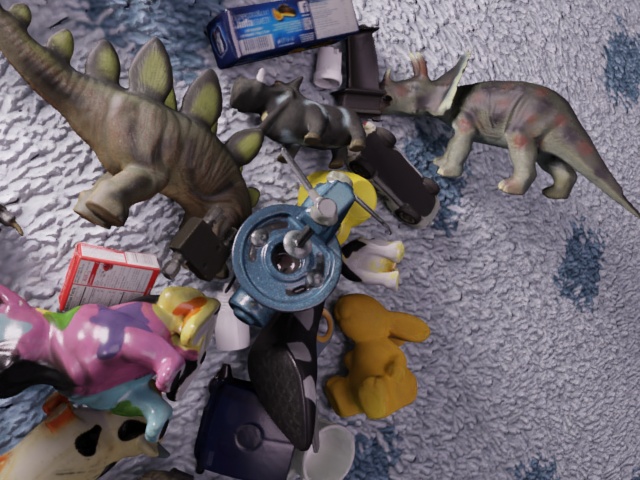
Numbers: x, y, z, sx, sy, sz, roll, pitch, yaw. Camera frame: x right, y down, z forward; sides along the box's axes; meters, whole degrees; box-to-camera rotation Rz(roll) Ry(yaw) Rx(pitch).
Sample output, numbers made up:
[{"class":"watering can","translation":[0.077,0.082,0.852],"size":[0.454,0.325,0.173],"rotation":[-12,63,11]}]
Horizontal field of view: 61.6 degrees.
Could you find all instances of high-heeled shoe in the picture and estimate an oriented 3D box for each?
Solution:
[{"class":"high-heeled shoe","translation":[-0.018,0.128,0.691],"size":[0.145,0.086,0.248],"rotation":[1,70,-49]}]

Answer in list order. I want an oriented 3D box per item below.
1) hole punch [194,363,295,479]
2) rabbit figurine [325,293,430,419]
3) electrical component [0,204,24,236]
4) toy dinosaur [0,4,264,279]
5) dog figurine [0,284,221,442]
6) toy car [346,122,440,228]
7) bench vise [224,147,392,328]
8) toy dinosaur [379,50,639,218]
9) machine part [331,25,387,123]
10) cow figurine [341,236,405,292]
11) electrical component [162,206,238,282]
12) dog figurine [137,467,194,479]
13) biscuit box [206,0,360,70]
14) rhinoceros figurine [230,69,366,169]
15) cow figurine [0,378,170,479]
[{"class":"hole punch","translation":[-0.089,0.241,0.682],"size":[0.115,0.092,0.142],"rotation":[18,85,-30]},{"class":"rabbit figurine","translation":[0.083,0.156,0.783],"size":[0.162,0.122,0.173],"rotation":[-16,82,-28]},{"class":"electrical component","translation":[-0.344,-0.004,0.520],"size":[0.078,0.045,0.102],"rotation":[44,68,-29]},{"class":"toy dinosaur","translation":[-0.181,-0.098,0.576],"size":[0.470,0.105,0.198],"rotation":[39,66,-45]},{"class":"dog figurine","translation":[-0.232,0.095,0.544],"size":[0.219,0.108,0.191],"rotation":[22,33,-1]},{"class":"toy car","translation":[0.113,-0.096,0.827],"size":[0.201,0.056,0.073],"rotation":[41,76,-27]},{"class":"bench vise","translation":[-0.009,-0.009,0.582],"size":[0.223,0.240,0.129],"rotation":[-42,87,-22]},{"class":"toy dinosaur","translation":[0.281,-0.172,0.797],"size":[0.131,0.405,0.192],"rotation":[-26,129,-58]},{"class":"machine part","translation":[0.058,-0.246,0.790],"size":[0.084,0.039,0.138],"rotation":[-1,93,-23]},{"class":"cow figurine","translation":[0.070,0.030,0.771],"size":[0.098,0.167,0.068],"rotation":[6,91,7]},{"class":"electrical component","translation":[-0.123,0.012,0.562],"size":[0.094,0.021,0.063],"rotation":[-57,135,-28]},{"class":"dog figurine","translation":[-0.117,0.320,0.616],"size":[0.172,0.121,0.190],"rotation":[-29,122,-31]},{"class":"biscuit box","translation":[-0.045,-0.277,0.705],"size":[0.203,0.063,0.059],"rotation":[-24,106,-31]},{"class":"rhinoceros figurine","translation":[-0.024,-0.161,0.703],"size":[0.190,0.073,0.112],"rotation":[10,66,-30]},{"class":"cow figurine","translation":[-0.249,0.223,0.569],"size":[0.195,0.086,0.127],"rotation":[-44,117,-22]}]
